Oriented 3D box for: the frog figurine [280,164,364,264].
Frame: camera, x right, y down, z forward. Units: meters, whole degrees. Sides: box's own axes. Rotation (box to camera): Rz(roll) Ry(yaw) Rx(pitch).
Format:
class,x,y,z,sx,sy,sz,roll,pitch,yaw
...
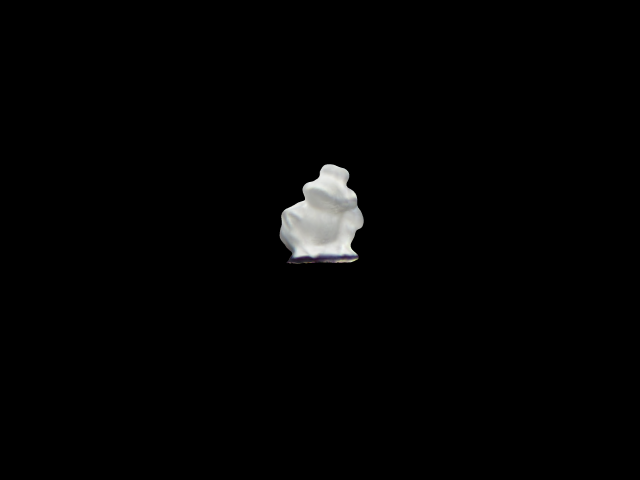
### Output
class,x,y,z,sx,sy,sz,roll,pitch,yaw
frog figurine,0.003,-0.043,0.850,0.137,0.160,0.122,0,-1,11
